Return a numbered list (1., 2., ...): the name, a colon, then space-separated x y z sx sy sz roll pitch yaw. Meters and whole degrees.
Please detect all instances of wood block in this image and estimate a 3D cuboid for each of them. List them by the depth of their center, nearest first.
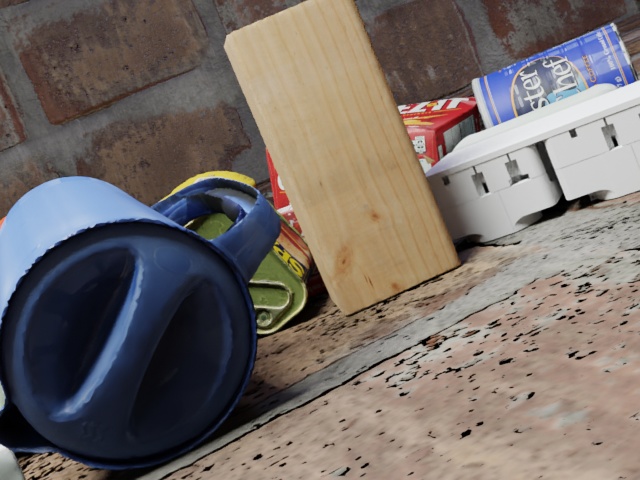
1. wood block: 0.013 -0.063 0.758 0.090 0.206 0.091 -24 7 -4

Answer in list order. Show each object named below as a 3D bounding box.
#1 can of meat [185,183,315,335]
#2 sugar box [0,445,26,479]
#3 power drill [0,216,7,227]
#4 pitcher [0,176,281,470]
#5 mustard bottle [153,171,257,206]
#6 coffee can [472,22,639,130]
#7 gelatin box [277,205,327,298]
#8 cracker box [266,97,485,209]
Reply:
1. can of meat: -0.051 0.010 0.803 0.057 0.102 0.084 -41 8 17
2. sugar box: -0.236 0.150 0.620 0.093 0.048 0.177 -27 7 -30
3. power drill: -0.282 0.055 0.822 0.057 0.184 0.187 -13 21 40
4. pitcher: -0.124 0.025 0.645 0.149 0.145 0.243 3 11 -21
5. mustard bottle: -0.139 -0.025 1.162 0.096 0.058 0.191 0 18 15
6. coffee can: 0.227 -0.130 1.006 0.140 0.103 0.102 -21 7 15
7. gelatin box: 0.007 0.000 0.854 0.089 0.073 0.030 -20 9 15
8. cracker box: 0.065 -0.087 1.041 0.164 0.072 0.213 -4 13 22
